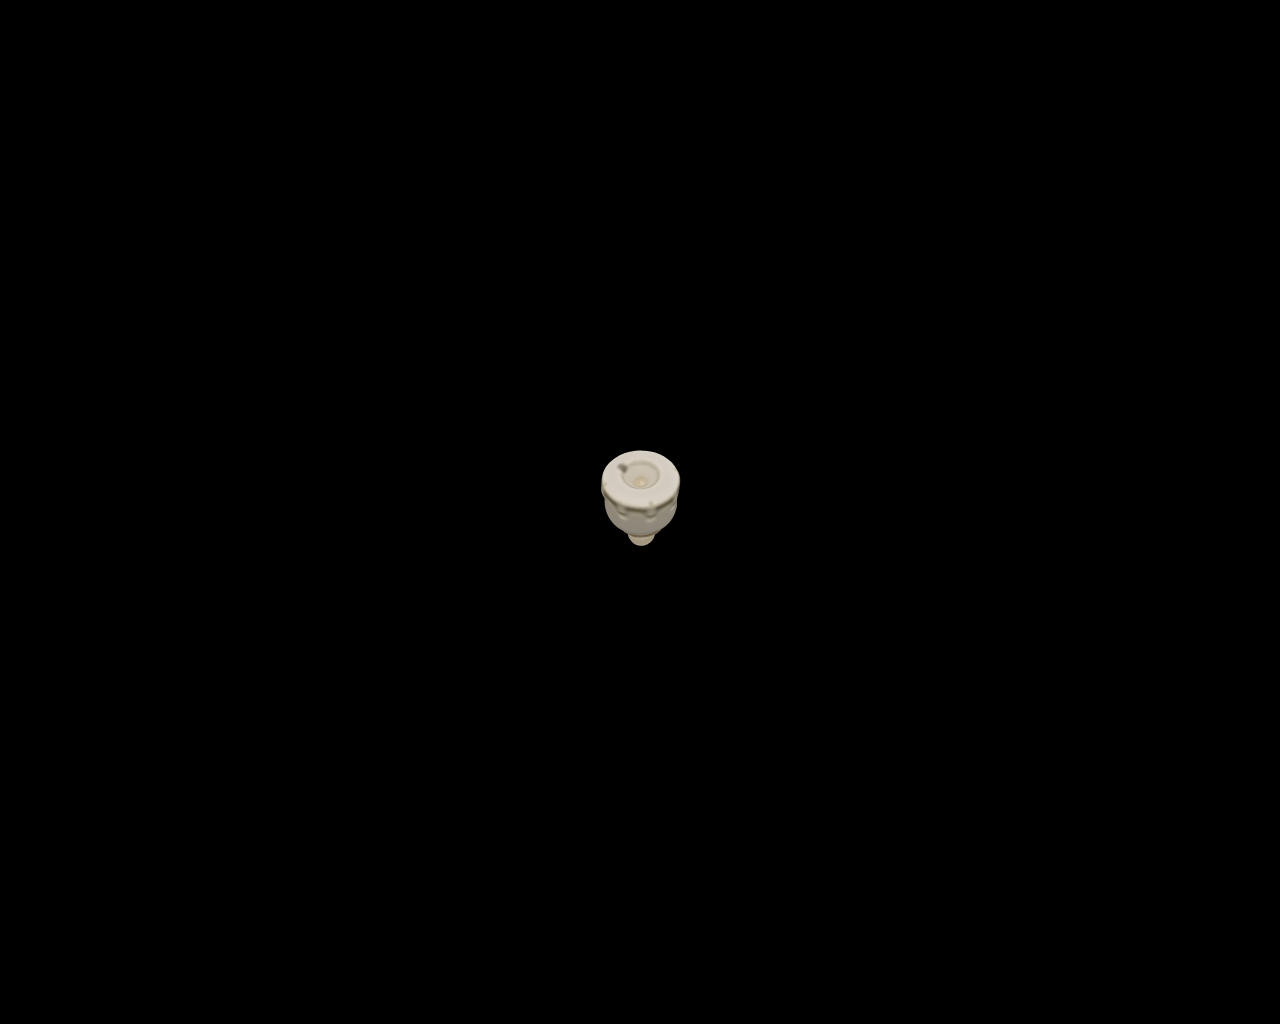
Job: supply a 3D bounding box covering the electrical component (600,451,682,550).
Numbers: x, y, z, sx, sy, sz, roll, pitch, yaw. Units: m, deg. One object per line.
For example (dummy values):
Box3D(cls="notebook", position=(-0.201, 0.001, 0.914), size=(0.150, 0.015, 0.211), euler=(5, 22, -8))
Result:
Box3D(cls="electrical component", position=(0.001, -0.003, 0.650), size=(0.048, 0.048, 0.062), euler=(0, -40, 0))
